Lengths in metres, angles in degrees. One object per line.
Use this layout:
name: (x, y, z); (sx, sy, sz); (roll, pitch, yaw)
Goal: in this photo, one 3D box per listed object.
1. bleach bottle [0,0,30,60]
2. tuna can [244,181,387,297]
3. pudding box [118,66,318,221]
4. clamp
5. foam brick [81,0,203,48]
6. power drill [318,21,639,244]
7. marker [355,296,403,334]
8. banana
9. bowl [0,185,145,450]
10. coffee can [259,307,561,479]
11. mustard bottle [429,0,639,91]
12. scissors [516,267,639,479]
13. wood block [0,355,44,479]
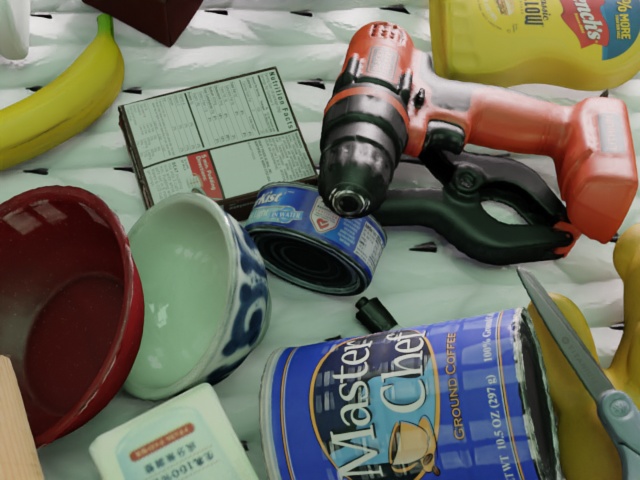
bleach bottle: (-0.327, -0.165, 0.717); (0.250, 0.068, 0.102); (-5, 65, -4)
tuna can: (-0.004, 0.001, 0.654); (0.086, 0.086, 0.033); (20, 68, 5)
pudding box: (-0.067, -0.058, 0.701); (0.113, 0.039, 0.090); (-15, 68, -13)
clamp: (0.083, -0.025, 0.698); (0.171, 0.039, 0.120); (30, 67, 13)
foam brick: (-0.124, -0.183, 0.745); (0.078, 0.053, 0.051); (29, 66, 8)
power drill: (0.094, -0.058, 0.647); (0.187, 0.057, 0.184); (16, 41, -3)
marker: (0.065, 0.081, 0.660); (0.020, 0.020, 0.121); (-38, 73, -19)
banana: (-0.201, -0.080, 0.704); (0.197, 0.037, 0.070); (-35, 50, -20)
bowl: (-0.156, 0.052, 0.613); (0.162, 0.055, 0.162); (-13, 63, 27)
coffee can: (0.050, 0.098, 0.578); (0.140, 0.102, 0.103); (-11, 65, 17)
mustard bottle: (0.176, -0.152, 0.753); (0.191, 0.058, 0.096); (-1, 67, -5)
scissors: (0.179, 0.095, 0.569); (0.096, 0.016, 0.202); (-9, 62, -8)
wood block: (-0.175, 0.159, 0.488); (0.090, 0.090, 0.206); (-26, 70, 11)
